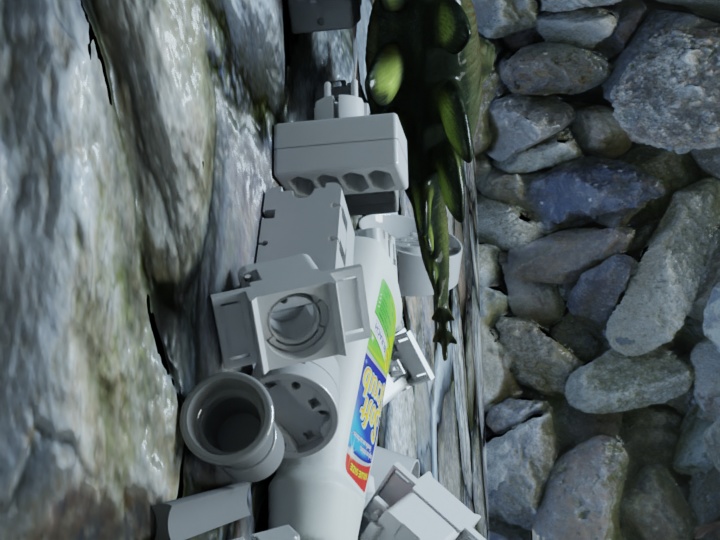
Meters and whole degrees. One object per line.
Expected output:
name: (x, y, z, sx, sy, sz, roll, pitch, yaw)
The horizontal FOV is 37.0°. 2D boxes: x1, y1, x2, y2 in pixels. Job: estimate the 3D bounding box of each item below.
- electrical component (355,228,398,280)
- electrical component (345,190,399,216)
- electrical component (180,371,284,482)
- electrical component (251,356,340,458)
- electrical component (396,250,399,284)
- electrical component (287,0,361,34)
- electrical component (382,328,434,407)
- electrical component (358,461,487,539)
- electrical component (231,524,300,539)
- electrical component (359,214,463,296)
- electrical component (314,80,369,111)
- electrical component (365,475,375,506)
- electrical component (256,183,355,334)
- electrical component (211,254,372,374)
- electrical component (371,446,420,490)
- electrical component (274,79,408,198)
electrical component: (0.000, 0.000, 0.862, 0.089, 0.050, 0.055, 22, 65, -79)
electrical component: (0.012, -0.086, 0.976, 0.075, 0.047, 0.083, 68, 21, -62)
electrical component: (-0.058, 0.080, 0.523, 0.065, 0.044, 0.044, 76, 13, -66)
electrical component: (-0.038, 0.070, 0.608, 0.047, 0.055, 0.055, -82, 165, -64)
electrical component: (0.013, 0.012, 0.954, 0.043, 0.043, 0.081, 72, 17, -55)
electrical component: (-0.032, -0.212, 0.768, 0.075, 0.047, 0.083, -67, 152, -66)
electrical component: (0.012, 0.081, 0.836, 0.064, 0.081, 0.042, -35, 98, -48)
electrical component: (0.018, 0.196, 0.690, 0.063, 0.079, 0.121, -21, 146, -57)
electrical component: (-0.042, 0.151, 0.505, 0.055, 0.066, 0.048, -163, -115, -65)
electrical component: (0.048, -0.015, 1.029, 0.099, 0.099, 0.064, -68, 159, -68)
electrical component: (-0.013, -0.112, 0.854, 0.081, 0.042, 0.063, 62, 24, -69)
electrical component: (0.004, 0.191, 0.840, 0.048, 0.048, 0.062, 73, 9, -53)
electrical component: (-0.033, -0.001, 0.671, 0.055, 0.050, 0.089, 74, 16, -52)
electrical component: (-0.039, 0.021, 0.578, 0.064, 0.081, 0.042, -131, -148, -67)
electrical component: (0.015, 0.198, 0.911, 0.099, 0.064, 0.099, 10, 90, -78)
electrical component: (-0.012, -0.094, 0.727, 0.047, 0.083, 0.075, 56, 31, -71)
